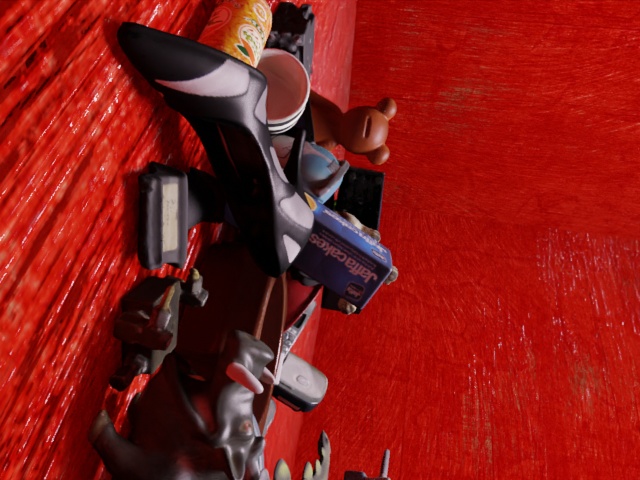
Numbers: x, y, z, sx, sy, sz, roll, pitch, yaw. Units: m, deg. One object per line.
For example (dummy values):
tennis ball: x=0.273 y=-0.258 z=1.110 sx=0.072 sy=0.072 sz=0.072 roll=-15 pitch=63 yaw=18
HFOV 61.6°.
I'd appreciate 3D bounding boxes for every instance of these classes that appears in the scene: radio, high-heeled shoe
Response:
radio: x=0.055 y=-0.001 z=0.900 sx=0.131 sy=0.073 sz=0.229 roll=102 pitch=-4 yaw=-71
high-heeled shoe: x=-0.076 y=-0.052 z=0.424 sx=0.248 sy=0.086 sz=0.145 roll=19 pitch=85 yaw=-58

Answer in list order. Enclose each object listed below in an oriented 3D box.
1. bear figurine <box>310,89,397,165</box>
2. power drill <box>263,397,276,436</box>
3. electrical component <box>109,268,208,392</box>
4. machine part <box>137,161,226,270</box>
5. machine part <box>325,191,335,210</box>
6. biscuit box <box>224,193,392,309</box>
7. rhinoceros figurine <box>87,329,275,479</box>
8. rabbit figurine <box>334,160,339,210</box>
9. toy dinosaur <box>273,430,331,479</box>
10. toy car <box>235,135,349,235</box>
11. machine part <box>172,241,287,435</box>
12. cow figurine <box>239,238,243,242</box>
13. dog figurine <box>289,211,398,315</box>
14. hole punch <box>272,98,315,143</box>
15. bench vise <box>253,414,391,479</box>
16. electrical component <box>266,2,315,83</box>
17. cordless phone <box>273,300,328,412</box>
bear figurine: x=0.024 y=-0.185 z=0.892 sx=0.132 sy=0.196 sz=0.120 roll=-47 pitch=142 yaw=-84
power drill: x=-0.121 y=0.340 z=0.805 sx=0.232 sy=0.086 sz=0.207 roll=-54 pitch=145 yaw=-82
electrical component: x=-0.122 y=0.061 z=0.413 sx=0.102 sy=0.045 sz=0.078 roll=-58 pitch=154 yaw=-79
machine part: x=-0.114 y=-0.026 z=0.440 sx=0.139 sy=0.039 sz=0.084 roll=-62 pitch=151 yaw=-73
machine part: x=-0.009 y=-0.014 z=0.947 sx=0.179 sy=0.056 sz=0.179 roll=6 pitch=91 yaw=-87
biscuit box: x=-0.020 y=-0.011 z=0.569 sx=0.062 sy=0.202 sz=0.059 roll=-55 pitch=-174 yaw=20
rhinoceros figurine: x=-0.097 y=0.149 z=0.366 sx=0.073 sy=0.112 sz=0.190 roll=70 pitch=44 yaw=-76
rabbit figurine: x=-0.012 y=-0.085 z=1.074 sx=0.121 sy=0.159 sz=0.170 roll=-98 pitch=-152 yaw=-68
toy dinosaur: x=-0.084 y=0.428 z=0.703 sx=0.471 sy=0.105 sz=0.198 roll=-54 pitch=140 yaw=-49
toy car: x=-0.052 y=-0.074 z=0.655 sx=0.102 sy=0.162 sz=0.109 roll=56 pitch=36 yaw=-13
machine part: x=-0.096 y=0.117 z=0.603 sx=0.200 sy=0.087 sz=0.201 roll=92 pitch=8 yaw=-49
cow figurine: x=-0.067 y=-0.020 z=0.784 sx=0.195 sy=0.086 sz=0.127 roll=-69 pitch=170 yaw=-58
dog figurine: x=0.002 y=-0.003 z=0.725 sx=0.121 sy=0.173 sz=0.190 roll=-47 pitch=141 yaw=3
hole punch: x=-0.054 y=-0.139 z=0.741 sx=0.142 sy=0.092 sz=0.116 roll=91 pitch=-3 yaw=-58
bench vise: x=-0.056 y=0.235 z=0.462 sx=0.129 sy=0.241 sz=0.223 roll=-54 pitch=136 yaw=-72
electrical component: x=-0.044 y=-0.265 z=0.784 sx=0.114 sy=0.058 sz=0.134 roll=90 pitch=8 yaw=-46
cordless phone: x=-0.035 y=0.193 z=0.945 sx=0.184 sy=0.147 sz=0.088 roll=-58 pitch=178 yaw=-27
